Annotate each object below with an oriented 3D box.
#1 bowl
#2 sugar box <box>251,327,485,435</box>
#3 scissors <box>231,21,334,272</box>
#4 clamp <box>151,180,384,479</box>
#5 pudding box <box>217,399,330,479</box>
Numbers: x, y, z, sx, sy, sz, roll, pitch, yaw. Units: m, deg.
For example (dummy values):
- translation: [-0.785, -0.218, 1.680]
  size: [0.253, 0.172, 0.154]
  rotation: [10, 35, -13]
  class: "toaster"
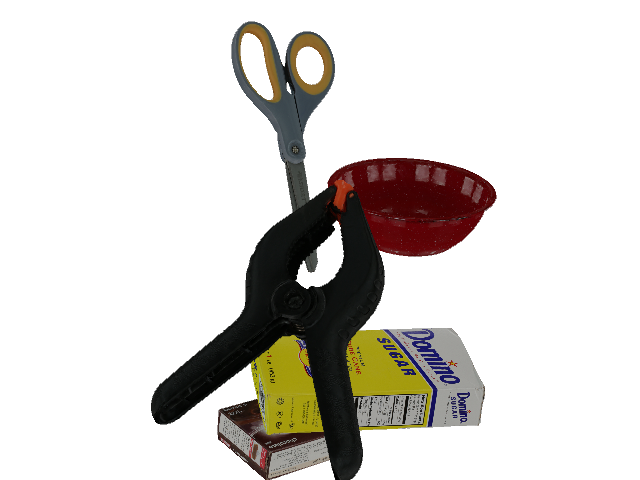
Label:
- translation: [0.087, -0.028, 1.032]
  size: [0.162, 0.055, 0.162]
  rotation: [2, 24, -1]
  class: "bowl"
- translation: [0.036, 0.112, 0.871]
  size: [0.176, 0.048, 0.093]
  rotation: [-3, 29, -10]
  class: "sugar box"
- translation: [-0.009, -0.083, 0.849]
  size: [0.096, 0.202, 0.016]
  rotation: [-22, -1, -29]
  class: "scissors"
- translation: [-0.004, 0.049, 0.592]
  size: [0.120, 0.171, 0.039]
  rotation: [25, -18, 15]
  class: "clamp"
- translation: [-0.034, 0.192, 1.072]
  size: [0.113, 0.039, 0.090]
  rotation: [-12, 27, -37]
  class: "pudding box"
